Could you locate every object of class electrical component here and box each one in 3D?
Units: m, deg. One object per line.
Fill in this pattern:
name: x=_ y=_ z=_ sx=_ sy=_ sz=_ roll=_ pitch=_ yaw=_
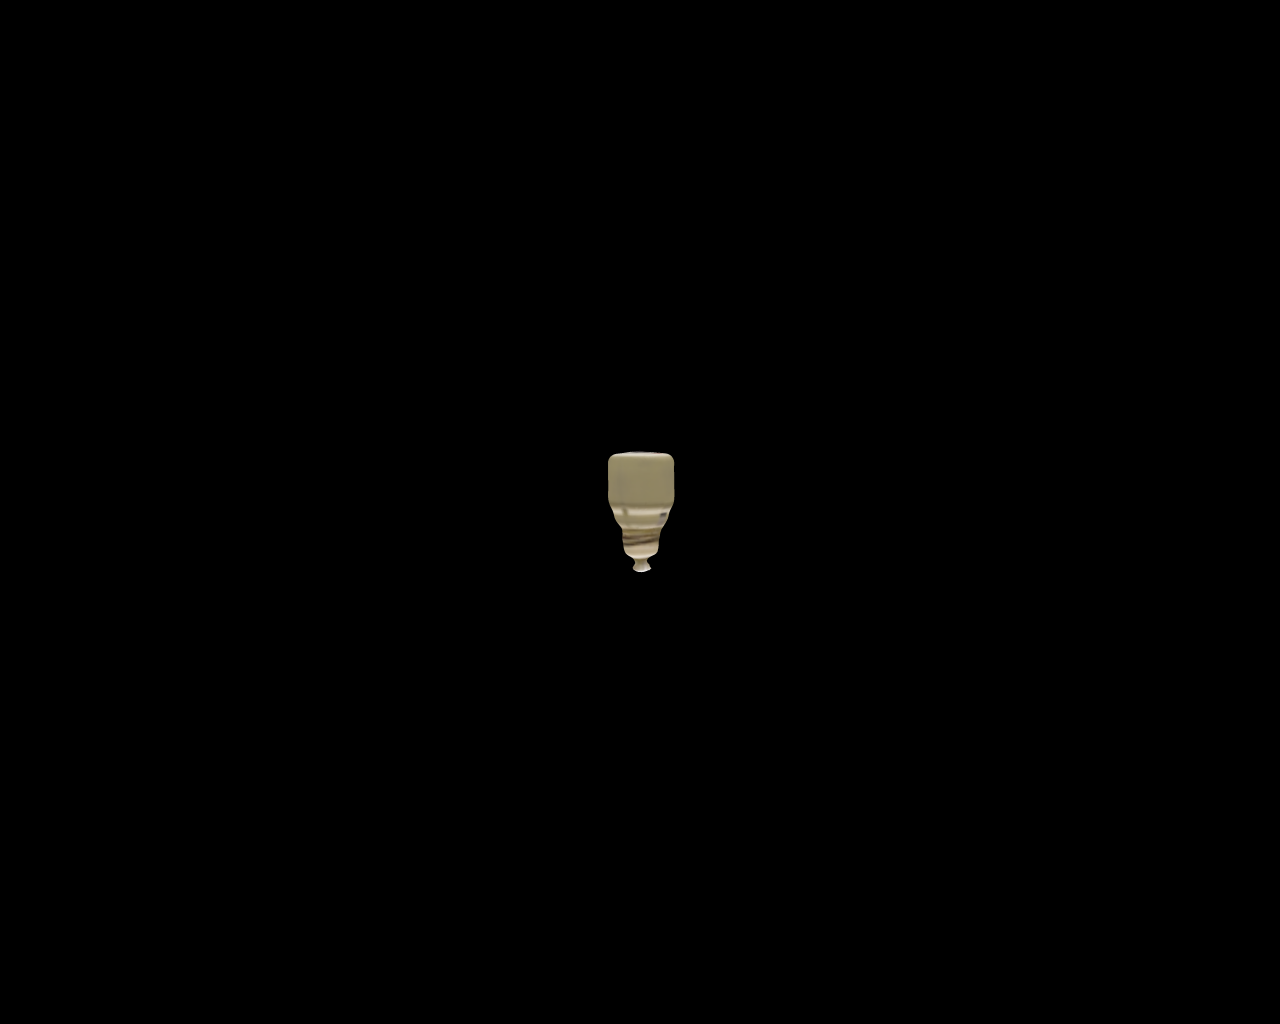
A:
electrical component: x=0.001 y=-0.003 z=0.650 sx=0.040 sy=0.078 sz=0.040 roll=0 pitch=5 yaw=0
